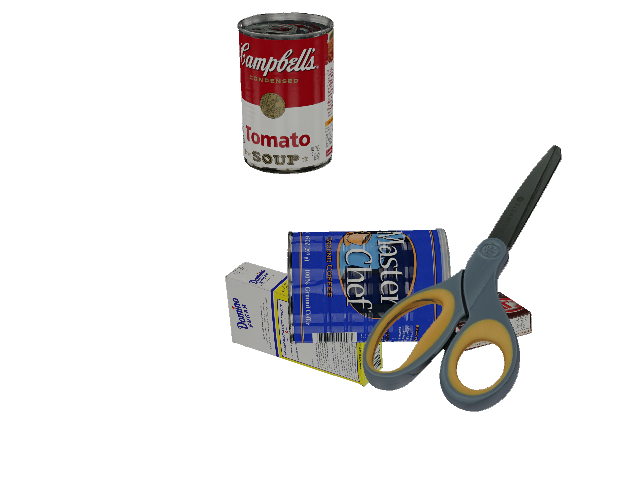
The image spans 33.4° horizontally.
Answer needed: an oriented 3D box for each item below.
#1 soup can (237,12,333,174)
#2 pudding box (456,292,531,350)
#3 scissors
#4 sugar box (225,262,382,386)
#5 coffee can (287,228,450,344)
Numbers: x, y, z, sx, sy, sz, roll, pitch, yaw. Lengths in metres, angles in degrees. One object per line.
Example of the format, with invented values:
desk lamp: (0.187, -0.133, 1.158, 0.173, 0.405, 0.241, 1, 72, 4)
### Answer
soup can: (-0.025, -0.107, 0.771, 0.068, 0.102, 0.068, 0, 25, 0)
pudding box: (0.232, 0.115, 1.527, 0.113, 0.039, 0.090, -15, 20, -16)
scissors: (0.110, 0.023, 0.623, 0.201, 0.016, 0.096, -41, 52, -18)
sugar box: (-0.019, 0.089, 1.167, 0.176, 0.093, 0.048, 17, 37, 30)
coffee can: (0.042, 0.041, 0.961, 0.140, 0.103, 0.103, -1, 0, 1)
